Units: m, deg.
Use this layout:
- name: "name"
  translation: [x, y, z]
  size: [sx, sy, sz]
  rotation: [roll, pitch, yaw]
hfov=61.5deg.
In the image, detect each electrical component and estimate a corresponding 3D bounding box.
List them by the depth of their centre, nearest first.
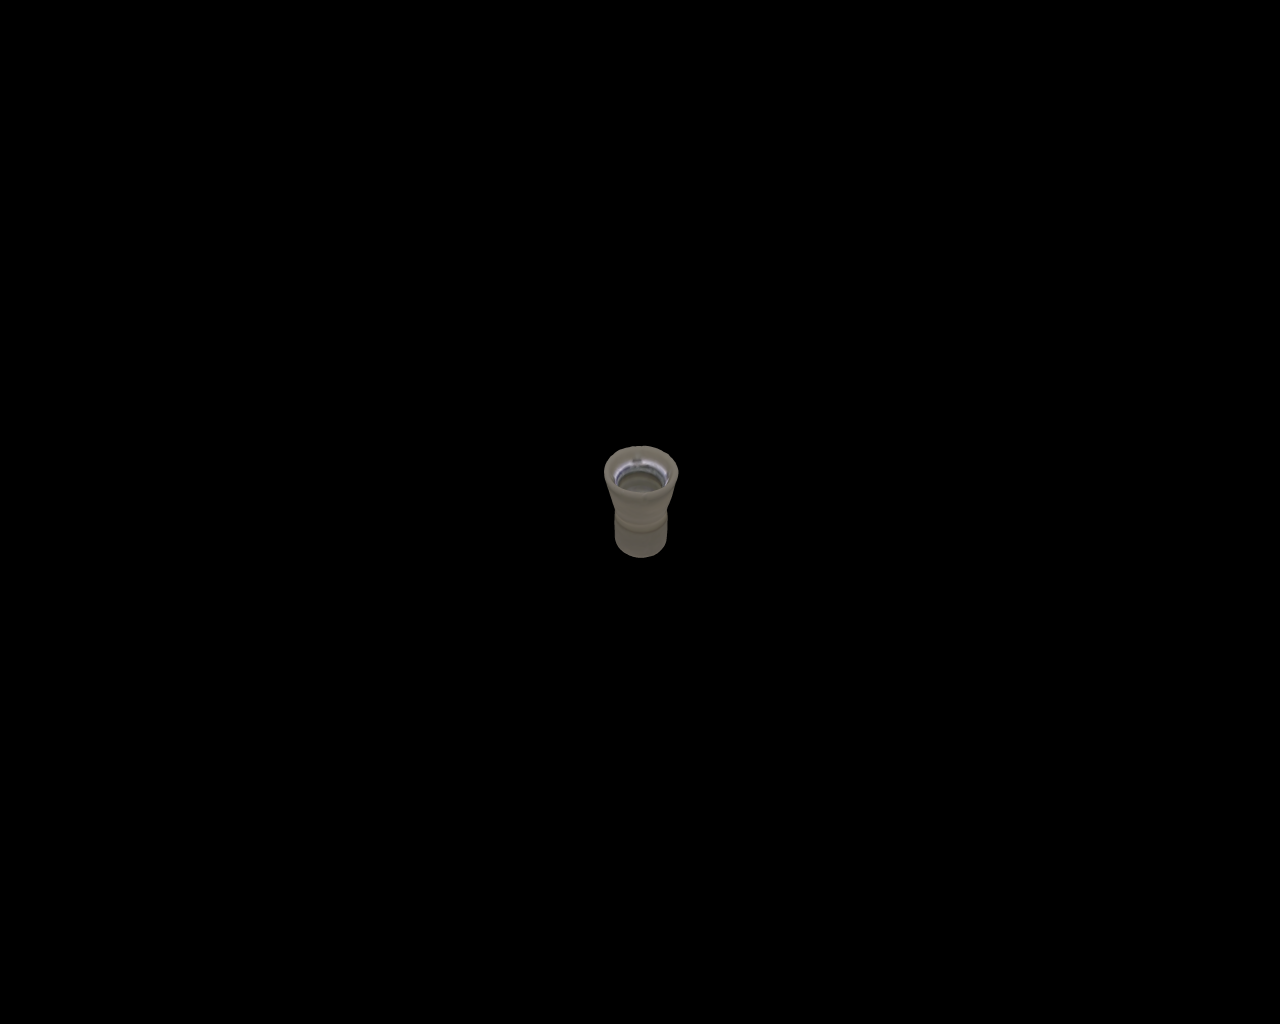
- name: "electrical component"
  translation: [0.001, -0.003, 0.650]
  size: [0.044, 0.044, 0.065]
  rotation: [0, -45, 0]
